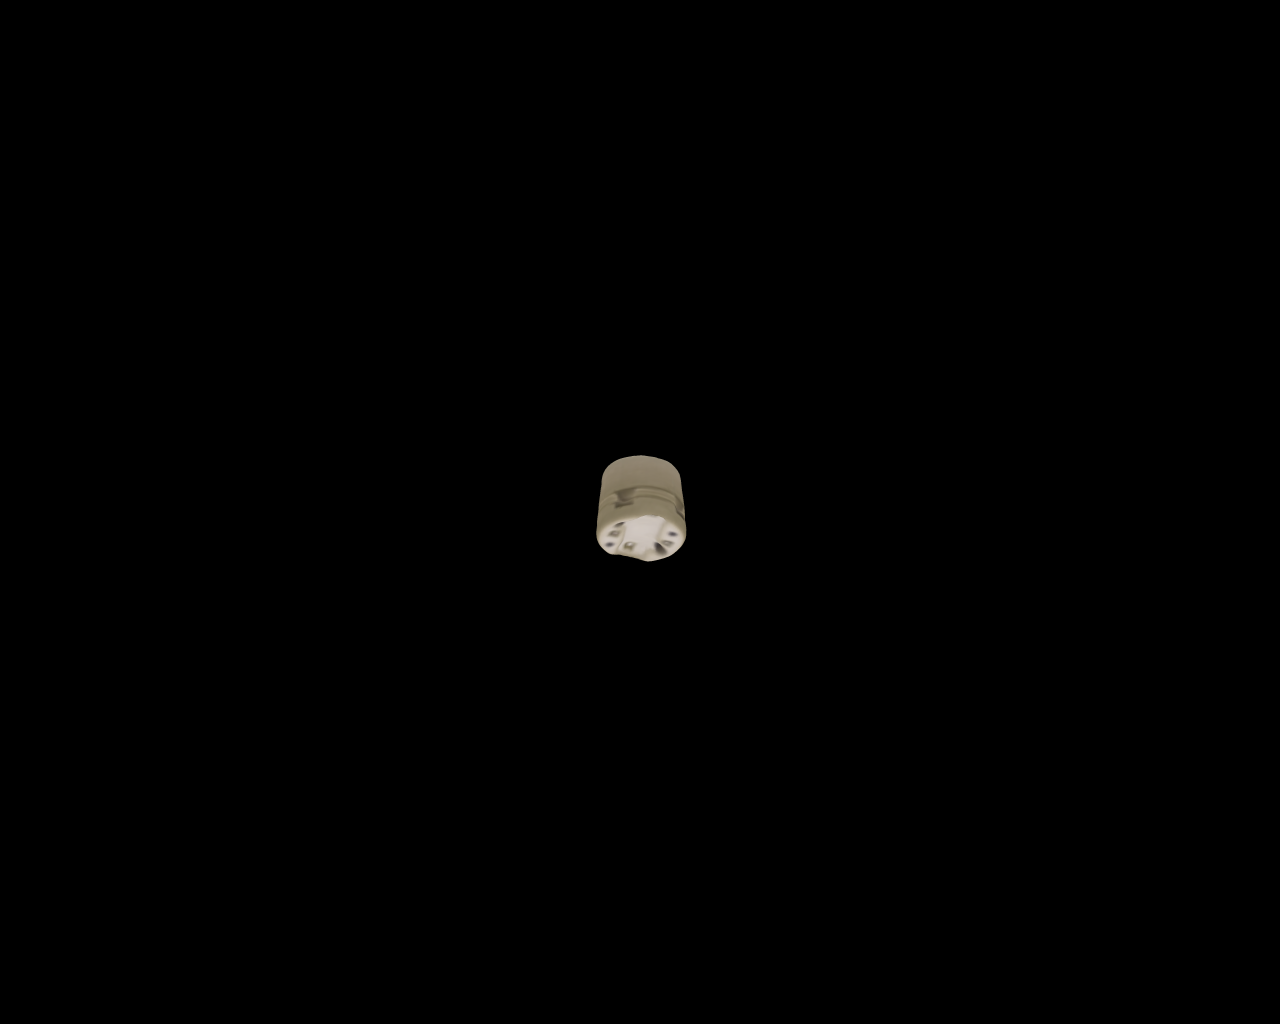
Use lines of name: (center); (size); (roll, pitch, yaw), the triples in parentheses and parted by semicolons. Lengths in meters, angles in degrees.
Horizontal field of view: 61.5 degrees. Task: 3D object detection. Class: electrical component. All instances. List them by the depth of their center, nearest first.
electrical component: (0.001, -0.003, 0.650); (0.055, 0.047, 0.055); (0, -33, 0)
